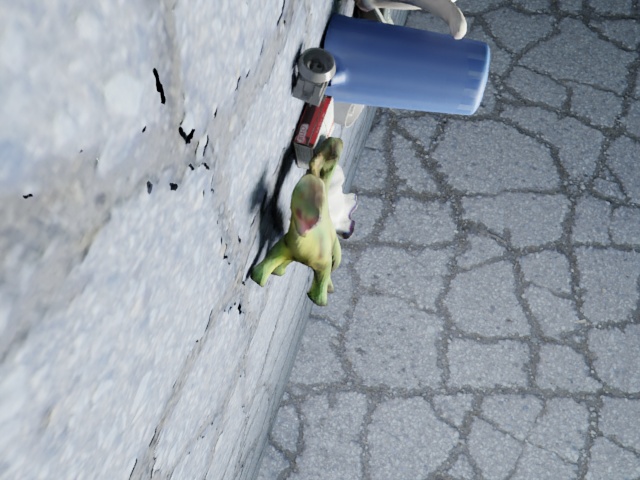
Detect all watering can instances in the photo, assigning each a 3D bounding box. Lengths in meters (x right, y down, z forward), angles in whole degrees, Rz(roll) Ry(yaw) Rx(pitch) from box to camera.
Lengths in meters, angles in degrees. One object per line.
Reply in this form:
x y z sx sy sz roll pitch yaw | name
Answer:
0.148 -0.395 0.782 0.101 0.224 0.356 74 30 -42 | watering can

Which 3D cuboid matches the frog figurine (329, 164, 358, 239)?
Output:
0.003 -0.090 1.033 0.156 0.123 0.140 51 57 -40 | frog figurine

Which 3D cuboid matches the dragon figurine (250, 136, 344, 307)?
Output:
0.002 -0.041 0.812 0.413 0.122 0.241 -52 162 -78 | dragon figurine
